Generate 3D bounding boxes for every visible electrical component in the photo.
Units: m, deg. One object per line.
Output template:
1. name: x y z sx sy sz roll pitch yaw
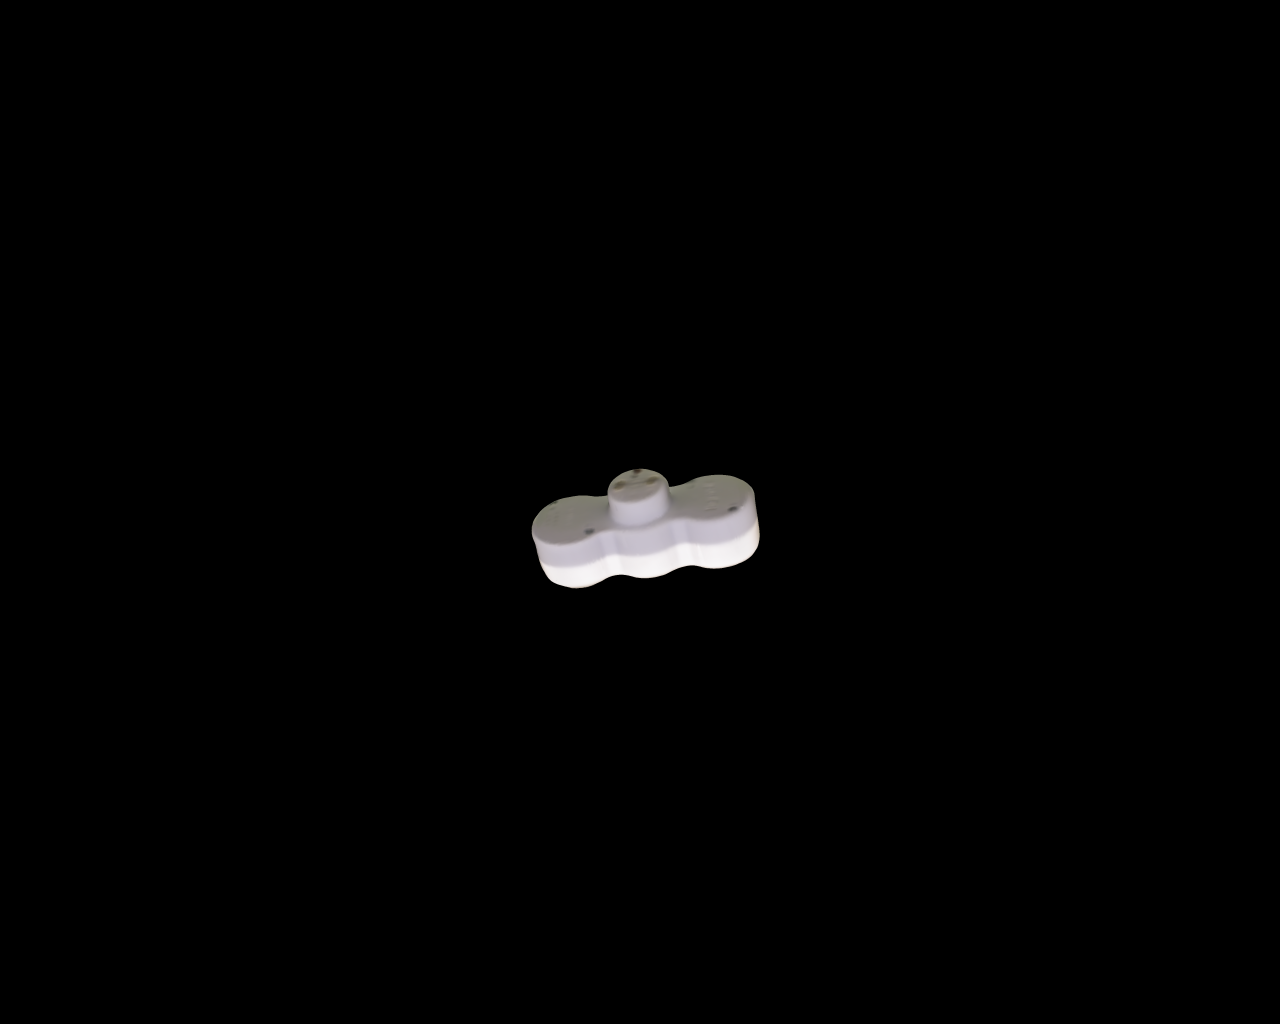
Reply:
1. electrical component: 0.001 -0.003 0.650 0.138 0.073 0.052 -8 34 5
